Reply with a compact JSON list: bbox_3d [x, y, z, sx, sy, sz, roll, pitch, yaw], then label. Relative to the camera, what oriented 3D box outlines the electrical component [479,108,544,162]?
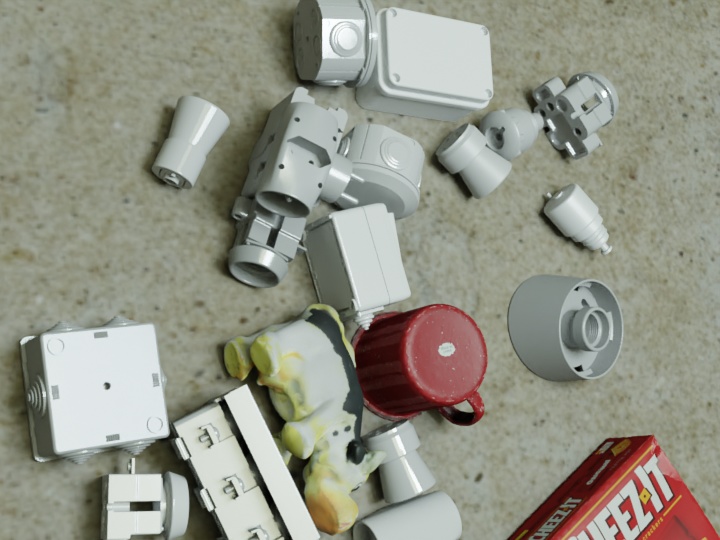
[{"bbox_3d":[0.144,-0.129,0.993,0.062,0.048,0.048,-25,91,-38],"label":"electrical component"}]

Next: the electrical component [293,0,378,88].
[{"bbox_3d":[-0.021,-0.192,0.897,0.051,0.080,0.080,-4,81,-24],"label":"electrical component"}]

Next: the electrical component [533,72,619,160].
[{"bbox_3d":[0.209,-0.153,1.026,0.057,0.058,0.078,-37,97,-27],"label":"electrical component"}]

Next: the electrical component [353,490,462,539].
[{"bbox_3d":[0.043,0.225,0.856,0.077,0.043,0.079,-14,86,-30],"label":"electrical component"}]

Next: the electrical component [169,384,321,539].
[{"bbox_3d":[-0.087,0.152,0.782,0.063,0.079,0.121,-26,89,-17],"label":"electrical component"}]

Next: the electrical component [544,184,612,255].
[{"bbox_3d":[0.208,-0.045,1.010,0.078,0.040,0.040,46,62,-12],"label":"electrical component"}]

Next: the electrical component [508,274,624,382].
[{"bbox_3d":[0.191,0.053,0.979,0.099,0.064,0.099,2,87,-39],"label":"electrical component"}]

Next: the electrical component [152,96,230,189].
[{"bbox_3d":[-0.134,-0.096,0.835,0.044,0.044,0.065,29,71,-20],"label":"electrical component"}]

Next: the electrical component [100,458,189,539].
[{"bbox_3d":[-0.153,0.167,0.762,0.055,0.048,0.066,3,77,-20],"label":"electrical component"}]

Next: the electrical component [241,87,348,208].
[{"bbox_3d":[-0.054,-0.091,0.868,0.050,0.056,0.089,26,68,-21],"label":"electrical component"}]

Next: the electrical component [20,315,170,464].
[{"bbox_3d":[-0.186,0.084,0.761,0.100,0.048,0.099,-5,82,-32],"label":"electrical component"}]

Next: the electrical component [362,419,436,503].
[{"bbox_3d":[0.031,0.153,0.865,0.045,0.045,0.055,-22,89,-31],"label":"electrical component"}]

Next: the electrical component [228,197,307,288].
[{"bbox_3d":[-0.076,-0.020,0.847,0.066,0.048,0.055,26,60,-21],"label":"electrical component"}]

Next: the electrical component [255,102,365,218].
[{"bbox_3d":[-0.032,-0.076,0.816,0.079,0.043,0.077,25,68,-22],"label":"electrical component"}]

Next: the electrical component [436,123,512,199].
[{"bbox_3d":[0.101,-0.098,0.961,0.055,0.045,0.045,44,62,-13],"label":"electrical component"}]

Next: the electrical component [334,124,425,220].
[{"bbox_3d":[0.013,-0.079,0.889,0.080,0.080,0.051,25,63,-22],"label":"electrical component"}]

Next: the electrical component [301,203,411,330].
[{"bbox_3d":[0.000,0.000,0.873,0.061,0.062,0.096,-14,86,-30],"label":"electrical component"}]

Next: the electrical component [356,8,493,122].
[{"bbox_3d":[0.057,-0.180,0.948,0.113,0.057,0.078,4,77,-28],"label":"electrical component"}]
